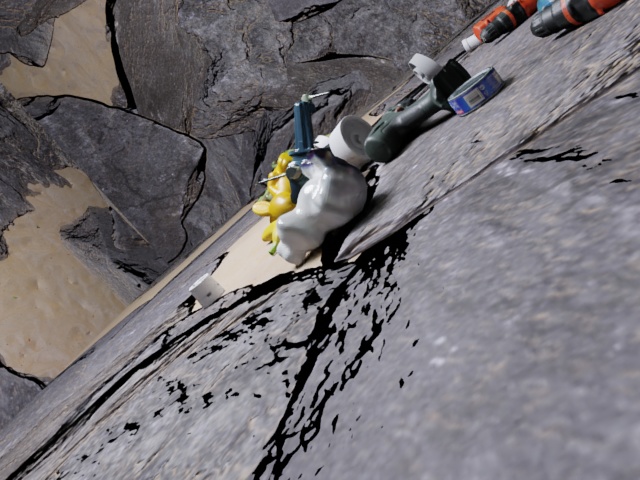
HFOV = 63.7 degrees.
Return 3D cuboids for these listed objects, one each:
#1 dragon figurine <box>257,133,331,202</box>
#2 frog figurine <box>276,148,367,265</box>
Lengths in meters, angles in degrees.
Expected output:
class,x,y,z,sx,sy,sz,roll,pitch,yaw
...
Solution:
class,x,y,z,sx,sy,sz,roll,pitch,yaw
dragon figurine,-0.100,-0.216,1.816,0.404,0.121,0.248,-32,30,46
frog figurine,0.002,-0.038,0.754,0.137,0.122,0.161,-4,72,60
